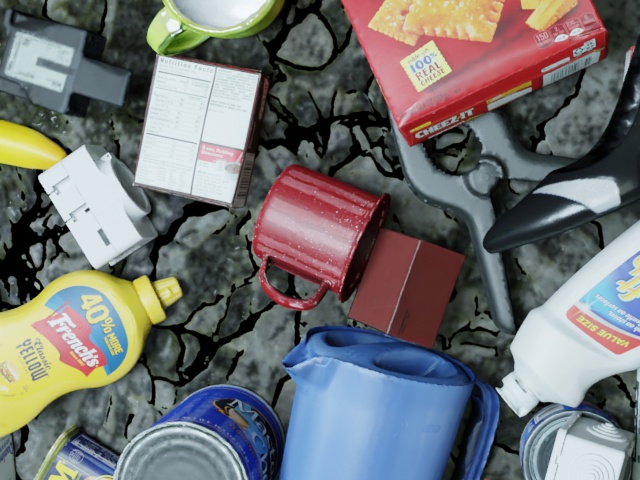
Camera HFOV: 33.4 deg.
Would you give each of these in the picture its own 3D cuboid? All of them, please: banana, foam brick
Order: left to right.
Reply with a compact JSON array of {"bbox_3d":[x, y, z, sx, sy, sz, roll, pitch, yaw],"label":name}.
[{"bbox_3d":[-0.313,-0.070,0.906,0.198,0.037,0.069,-15,109,11],"label":"banana"},{"bbox_3d":[0.066,0.036,0.822,0.052,0.051,0.078,21,90,-37],"label":"foam brick"}]

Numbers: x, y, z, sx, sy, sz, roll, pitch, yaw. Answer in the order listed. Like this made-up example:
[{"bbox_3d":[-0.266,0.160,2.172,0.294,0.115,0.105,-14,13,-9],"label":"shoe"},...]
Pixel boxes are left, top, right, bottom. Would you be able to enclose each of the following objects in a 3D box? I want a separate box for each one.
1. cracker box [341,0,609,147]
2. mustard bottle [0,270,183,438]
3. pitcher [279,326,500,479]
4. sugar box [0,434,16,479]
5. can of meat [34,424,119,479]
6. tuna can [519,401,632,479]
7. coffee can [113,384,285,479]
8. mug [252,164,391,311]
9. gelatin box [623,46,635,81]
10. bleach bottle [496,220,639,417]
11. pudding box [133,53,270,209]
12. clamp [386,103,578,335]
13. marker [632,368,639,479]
[{"bbox_3d":[0.096,-0.202,0.797,0.164,0.072,0.214,-24,78,9],"label":"cracker box"},{"bbox_3d":[-0.201,0.079,0.869,0.191,0.058,0.096,-26,98,-10],"label":"mustard bottle"},{"bbox_3d":[0.037,0.197,0.828,0.149,0.144,0.243,17,99,19],"label":"pitcher"},{"bbox_3d":[-0.317,0.132,0.911,0.093,0.048,0.176,-5,91,8],"label":"sugar box"},{"bbox_3d":[-0.198,0.221,0.893,0.084,0.057,0.102,30,97,4],"label":"can of meat"},{"bbox_3d":[0.201,0.171,0.840,0.086,0.033,0.086,1,93,9],"label":"tuna can"},{"bbox_3d":[-0.089,0.176,0.830,0.103,0.140,0.103,1,93,9],"label":"coffee can"},{"bbox_3d":[-0.005,0.001,0.829,0.081,0.093,0.117,23,68,12],"label":"mug"},{"bbox_3d":[0.276,-0.107,0.814,0.089,0.030,0.073,7,94,8],"label":"gelatin box"},{"bbox_3d":[0.243,0.049,0.799,0.251,0.068,0.102,-40,85,4],"label":"bleach bottle"},{"bbox_3d":[-0.097,-0.089,0.869,0.090,0.039,0.113,13,93,9],"label":"pudding box"},{"bbox_3d":[0.141,-0.053,0.835,0.164,0.036,0.210,-42,86,8],"label":"clamp"},{"bbox_3d":[0.256,0.129,0.836,0.020,0.020,0.121,2,93,8],"label":"marker"}]
